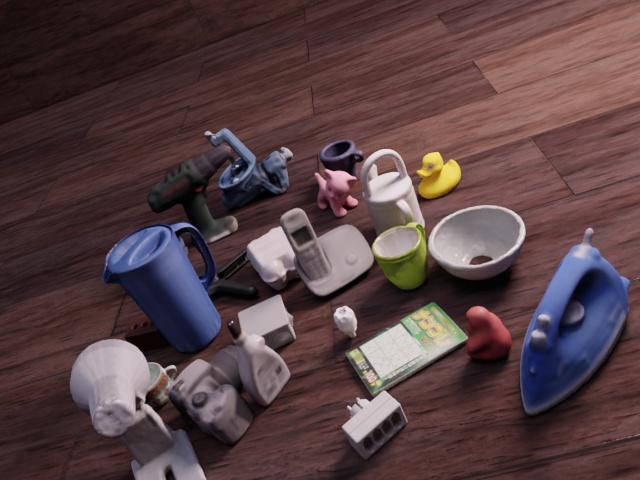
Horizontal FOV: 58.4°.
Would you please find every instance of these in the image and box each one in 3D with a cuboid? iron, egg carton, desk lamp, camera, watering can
[{"bbox_3d":[0.340,0.108,0.800,0.118,0.142,0.259,13,49,41],"label":"iron"},{"bbox_3d":[-0.089,0.036,1.204,0.107,0.070,0.150,-31,36,-11],"label":"egg carton"},{"bbox_3d":[-0.284,0.277,0.876,0.118,0.214,0.202,-34,36,-14],"label":"desk lamp"},{"bbox_3d":[-0.169,0.242,0.953,0.142,0.101,0.137,14,49,41],"label":"camera"},{"bbox_3d":[0.132,-0.094,1.138,0.101,0.194,0.172,-42,39,-23],"label":"watering can"}]

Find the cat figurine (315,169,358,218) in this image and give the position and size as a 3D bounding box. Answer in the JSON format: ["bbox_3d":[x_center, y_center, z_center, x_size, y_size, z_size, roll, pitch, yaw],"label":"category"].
[{"bbox_3d":[0.033,-0.120,1.296,0.067,0.118,0.127,-39,38,-21],"label":"cat figurine"}]

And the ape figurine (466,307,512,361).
[{"bbox_3d":[0.246,0.135,0.862,0.078,0.092,0.075,-40,38,-21],"label":"ape figurine"}]

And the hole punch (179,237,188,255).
[{"bbox_3d":[-0.374,0.028,1.360,0.101,0.091,0.108,-21,35,4],"label":"hole punch"}]

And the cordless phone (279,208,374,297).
[{"bbox_3d":[0.010,0.004,1.088,0.148,0.185,0.093,-32,36,-12],"label":"cordless phone"}]

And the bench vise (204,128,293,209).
[{"bbox_3d":[-0.184,-0.204,1.442,0.207,0.220,0.121,-32,36,-11],"label":"bench vise"}]

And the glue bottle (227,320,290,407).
[{"bbox_3d":[-0.108,0.190,0.923,0.037,0.173,0.078,11,48,40],"label":"glue bottle"}]

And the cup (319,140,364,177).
[{"bbox_3d":[0.065,-0.180,1.377,0.117,0.095,0.092,8,46,37],"label":"cup"}]

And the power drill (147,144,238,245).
[{"bbox_3d":[-0.282,-0.100,1.372,0.229,0.209,0.075,-25,35,-2],"label":"power drill"}]

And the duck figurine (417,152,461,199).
[{"bbox_3d":[0.252,-0.150,1.237,0.105,0.086,0.077,-33,36,-13],"label":"duck figurine"}]

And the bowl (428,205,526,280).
[{"bbox_3d":[0.280,0.017,1.012,0.167,0.075,0.167,-15,36,12],"label":"bowl"}]
